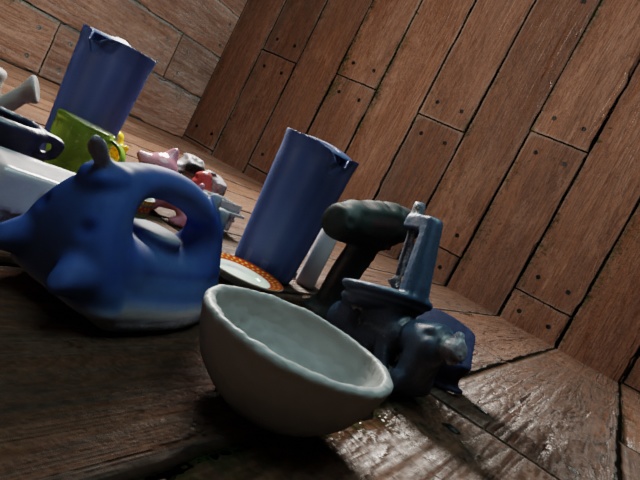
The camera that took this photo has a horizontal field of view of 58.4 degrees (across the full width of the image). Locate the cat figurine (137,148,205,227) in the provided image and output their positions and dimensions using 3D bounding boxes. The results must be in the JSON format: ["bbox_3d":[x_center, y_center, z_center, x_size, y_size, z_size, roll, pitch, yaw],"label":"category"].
[{"bbox_3d":[-0.263,-0.100,0.992,0.128,0.118,0.067,26,6,-8],"label":"cat figurine"}]

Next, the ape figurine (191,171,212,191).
[{"bbox_3d":[-0.251,-0.100,1.174,0.076,0.092,0.078,27,6,0],"label":"ape figurine"}]

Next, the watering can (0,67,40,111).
[{"bbox_3d":[-0.486,-0.236,0.799,0.174,0.194,0.100,22,8,-44],"label":"watering can"}]

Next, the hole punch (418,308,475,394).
[{"bbox_3d":[0.175,0.158,0.847,0.108,0.091,0.101,28,6,4],"label":"hole punch"}]

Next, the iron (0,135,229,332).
[{"bbox_3d":[-0.151,-0.003,0.532,0.118,0.141,0.259,30,6,24],"label":"iron"}]

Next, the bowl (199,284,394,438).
[{"bbox_3d":[-0.030,0.106,0.458,0.167,0.075,0.167,27,6,-3],"label":"bowl"}]

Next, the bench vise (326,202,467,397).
[{"bbox_3d":[0.120,0.071,0.722,0.206,0.220,0.122,31,7,34],"label":"bench vise"}]

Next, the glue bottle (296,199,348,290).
[{"bbox_3d":[0.010,0.004,1.045,0.037,0.173,0.078,27,6,-4],"label":"glue bottle"}]

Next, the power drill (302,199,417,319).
[{"bbox_3d":[0.067,0.031,0.890,0.075,0.208,0.231,32,7,37],"label":"power drill"}]

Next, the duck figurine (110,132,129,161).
[{"bbox_3d":[-0.430,-0.186,1.147,0.104,0.086,0.078,29,6,14],"label":"duck figurine"}]

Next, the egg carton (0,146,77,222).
[{"bbox_3d":[-0.292,-0.041,0.582,0.151,0.069,0.107,22,8,-44],"label":"egg carton"}]

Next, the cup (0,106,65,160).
[{"bbox_3d":[-0.355,-0.094,0.636,0.091,0.095,0.118,32,7,38],"label":"cup"}]

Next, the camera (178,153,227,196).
[{"bbox_3d":[-0.296,-0.143,1.310,0.144,0.101,0.136,24,7,-32],"label":"camera"}]
